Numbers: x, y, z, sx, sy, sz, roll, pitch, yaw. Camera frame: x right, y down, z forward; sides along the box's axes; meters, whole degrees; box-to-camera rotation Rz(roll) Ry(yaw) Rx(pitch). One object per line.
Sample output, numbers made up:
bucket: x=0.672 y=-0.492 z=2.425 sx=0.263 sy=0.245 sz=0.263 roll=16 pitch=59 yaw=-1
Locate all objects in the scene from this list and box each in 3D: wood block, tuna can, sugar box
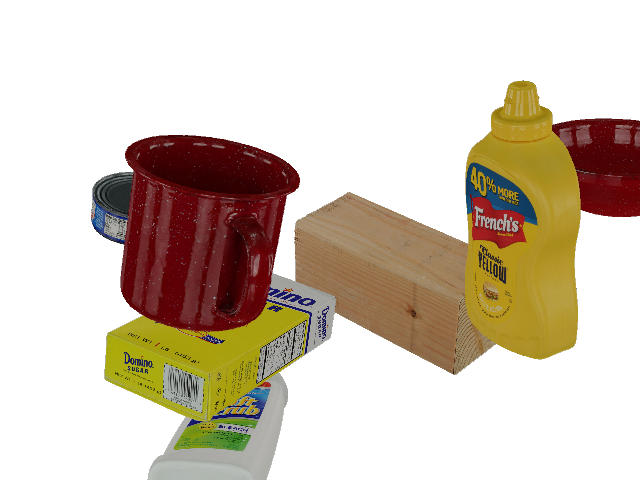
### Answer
wood block: x=0.079 y=0.038 z=1.068 sx=0.206 sy=0.091 sz=0.090 roll=26 pitch=40 yaw=35
tuna can: x=-0.171 y=-0.029 z=1.000 sx=0.086 sy=0.034 sz=0.086 roll=8 pitch=30 yaw=-5
sugar box: x=-0.071 y=0.071 z=0.810 sx=0.093 sy=0.048 sz=0.175 roll=19 pitch=27 yaw=25

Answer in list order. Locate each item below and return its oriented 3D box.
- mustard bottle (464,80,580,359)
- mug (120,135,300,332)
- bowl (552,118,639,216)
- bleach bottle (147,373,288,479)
mustard bottle: x=0.140 y=-0.018 z=0.748 sx=0.058 sy=0.192 sz=0.096 roll=-16 pitch=29 yaw=-23
mug: x=-0.057 y=0.001 z=0.567 sx=0.093 sy=0.081 sz=0.117 roll=-4 pitch=26 yaw=-33
bowl: x=0.274 y=-0.064 z=0.989 sx=0.162 sy=0.055 sz=0.162 roll=-2 pitch=24 yaw=1
bleach bottle: x=-0.090 y=0.181 z=1.052 sx=0.102 sy=0.068 sz=0.250 roll=2 pitch=20 yaw=6
